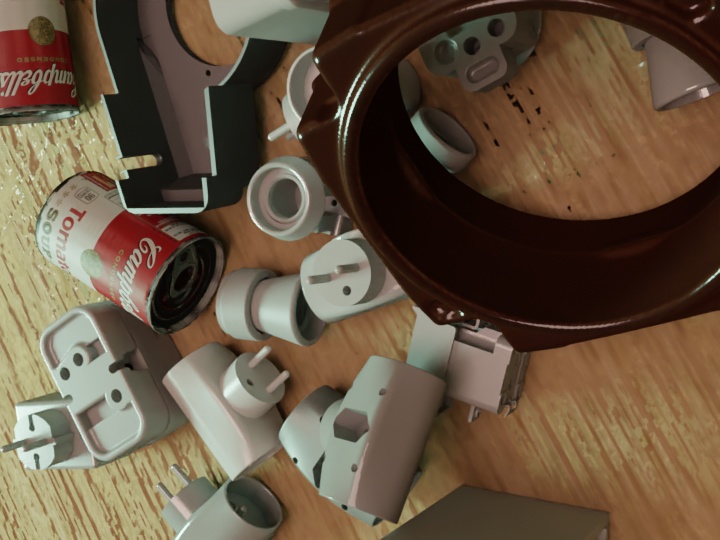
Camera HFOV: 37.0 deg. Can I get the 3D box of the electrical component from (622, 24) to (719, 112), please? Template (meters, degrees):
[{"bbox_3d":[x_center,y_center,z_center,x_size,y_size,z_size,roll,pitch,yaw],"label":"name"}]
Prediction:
[{"bbox_3d":[0.156,-0.111,0.524,0.045,0.045,0.055,-21,85,28],"label":"electrical component"}]

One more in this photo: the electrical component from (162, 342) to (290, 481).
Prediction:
[{"bbox_3d":[-0.073,0.077,0.662,0.079,0.043,0.077,-44,78,31],"label":"electrical component"}]

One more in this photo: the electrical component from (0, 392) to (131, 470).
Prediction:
[{"bbox_3d":[-0.205,0.111,0.721,0.066,0.077,0.047,-7,93,28],"label":"electrical component"}]

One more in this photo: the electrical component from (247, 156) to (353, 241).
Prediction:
[{"bbox_3d":[-0.034,-0.042,0.625,0.066,0.055,0.048,19,104,24],"label":"electrical component"}]

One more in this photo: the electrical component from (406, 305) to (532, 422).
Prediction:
[{"bbox_3d":[0.061,0.048,0.595,0.064,0.042,0.081,18,104,24],"label":"electrical component"}]

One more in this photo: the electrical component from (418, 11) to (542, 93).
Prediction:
[{"bbox_3d":[0.062,-0.131,0.564,0.058,0.057,0.078,-26,84,28],"label":"electrical component"}]

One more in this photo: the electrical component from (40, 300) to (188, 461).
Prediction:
[{"bbox_3d":[-0.155,0.068,0.699,0.054,0.059,0.095,-33,80,27],"label":"electrical component"}]

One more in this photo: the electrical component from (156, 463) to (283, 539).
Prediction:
[{"bbox_3d":[-0.100,0.160,0.690,0.079,0.044,0.077,45,113,16],"label":"electrical component"}]

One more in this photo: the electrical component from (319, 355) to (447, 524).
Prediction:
[{"bbox_3d":[0.004,0.088,0.573,0.079,0.043,0.077,-1,65,61],"label":"electrical component"}]

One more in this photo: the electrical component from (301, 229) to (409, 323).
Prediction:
[{"bbox_3d":[0.000,0.000,0.598,0.077,0.079,0.044,-20,83,30],"label":"electrical component"}]

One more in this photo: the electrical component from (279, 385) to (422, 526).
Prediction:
[{"bbox_3d":[0.003,0.095,0.629,0.077,0.043,0.079,40,113,18],"label":"electrical component"}]

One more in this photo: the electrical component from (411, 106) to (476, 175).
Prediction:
[{"bbox_3d":[0.035,-0.061,0.597,0.040,0.040,0.046,50,120,14],"label":"electrical component"}]

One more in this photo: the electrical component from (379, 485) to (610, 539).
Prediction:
[{"bbox_3d":[0.062,0.165,0.545,0.089,0.150,0.061,5,97,27],"label":"electrical component"}]

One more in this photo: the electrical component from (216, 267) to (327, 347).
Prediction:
[{"bbox_3d":[-0.053,0.022,0.649,0.055,0.045,0.045,4,98,28],"label":"electrical component"}]

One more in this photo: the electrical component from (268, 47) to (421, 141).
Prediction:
[{"bbox_3d":[-0.016,-0.091,0.598,0.079,0.077,0.044,-28,84,28],"label":"electrical component"}]

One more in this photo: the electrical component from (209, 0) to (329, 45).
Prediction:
[{"bbox_3d":[-0.031,-0.168,0.577,0.057,0.113,0.078,-16,88,31],"label":"electrical component"}]
